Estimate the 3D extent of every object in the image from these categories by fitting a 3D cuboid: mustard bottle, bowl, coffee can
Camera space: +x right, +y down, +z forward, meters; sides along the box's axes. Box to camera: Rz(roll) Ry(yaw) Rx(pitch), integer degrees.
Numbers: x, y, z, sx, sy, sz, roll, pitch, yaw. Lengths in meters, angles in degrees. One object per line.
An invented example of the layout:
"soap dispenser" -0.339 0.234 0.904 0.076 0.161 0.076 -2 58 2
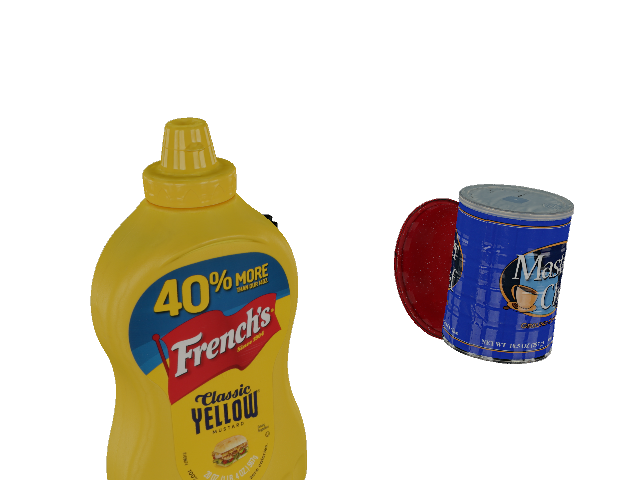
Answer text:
"mustard bottle" -0.056 0.039 0.492 0.096 0.192 0.058 -12 22 -27
"bowl" 0.159 0.030 1.188 0.161 0.162 0.055 0 -5 -39
"coffee can" 0.170 0.028 0.976 0.103 0.140 0.103 5 16 -2

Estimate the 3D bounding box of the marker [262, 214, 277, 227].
"marker" -0.047 0.039 0.855 0.020 0.121 0.020 4 14 -1
